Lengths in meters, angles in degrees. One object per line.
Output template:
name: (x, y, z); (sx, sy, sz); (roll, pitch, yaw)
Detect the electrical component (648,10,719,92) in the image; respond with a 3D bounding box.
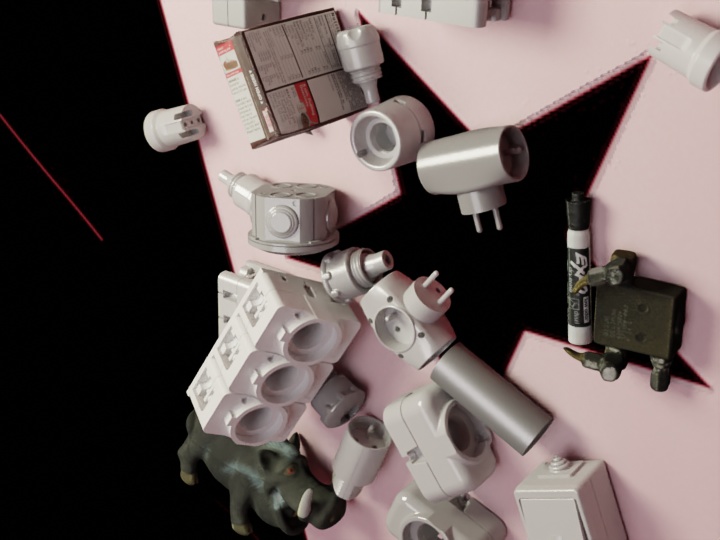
electrical component: (0.220, -0.146, 0.709); (0.046, 0.040, 0.040); (38, 127, 26)

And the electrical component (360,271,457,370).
electrical component: (0.050, 0.032, 0.909); (0.077, 0.044, 0.079); (49, 129, 11)

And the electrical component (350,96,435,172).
electrical component: (0.025, -0.109, 0.868); (0.055, 0.047, 0.055); (15, 117, 32)

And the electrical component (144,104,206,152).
electrical component: (-0.174, -0.135, 1.016); (0.046, 0.040, 0.040); (-9, 103, 33)

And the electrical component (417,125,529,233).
electrical component: (0.092, -0.068, 0.836); (0.077, 0.043, 0.079); (-6, 104, 40)

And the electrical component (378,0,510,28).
electrical component: (0.063, -0.215, 0.792); (0.089, 0.050, 0.055); (17, 118, 31)

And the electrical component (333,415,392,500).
electrical component: (-0.003, 0.181, 1.012); (0.043, 0.043, 0.081); (35, 127, 21)

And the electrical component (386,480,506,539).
electrical component: (0.074, 0.232, 0.965); (0.095, 0.059, 0.053); (36, 126, 21)

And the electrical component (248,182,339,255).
electrical component: (-0.058, -0.045, 0.938); (0.080, 0.080, 0.051); (12, 110, 34)

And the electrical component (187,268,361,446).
electrical component: (-0.077, 0.082, 0.966); (0.150, 0.089, 0.061); (-57, 40, 23)

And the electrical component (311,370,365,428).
electrical component: (-0.029, 0.113, 1.006); (0.062, 0.048, 0.048); (45, 130, 24)

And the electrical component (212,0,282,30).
electrical component: (-0.081, -0.244, 0.893); (0.076, 0.047, 0.083); (17, 118, 32)

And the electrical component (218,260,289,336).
electrical component: (-0.097, 0.044, 1.024); (0.056, 0.050, 0.089); (18, 119, 31)

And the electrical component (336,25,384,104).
electrical component: (0.003, -0.165, 0.870); (0.035, 0.035, 0.061); (-3, 109, 38)

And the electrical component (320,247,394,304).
electrical component: (0.000, 0.000, 0.936); (0.062, 0.048, 0.048); (-20, 96, 34)

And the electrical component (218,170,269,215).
electrical component: (-0.106, -0.074, 0.992); (0.061, 0.035, 0.035); (33, 125, 26)

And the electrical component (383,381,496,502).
electrical component: (0.072, 0.146, 0.933); (0.059, 0.054, 0.095); (-29, 89, 41)

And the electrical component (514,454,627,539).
electrical component: (0.169, 0.198, 0.876); (0.062, 0.061, 0.096); (-11, 102, 40)
